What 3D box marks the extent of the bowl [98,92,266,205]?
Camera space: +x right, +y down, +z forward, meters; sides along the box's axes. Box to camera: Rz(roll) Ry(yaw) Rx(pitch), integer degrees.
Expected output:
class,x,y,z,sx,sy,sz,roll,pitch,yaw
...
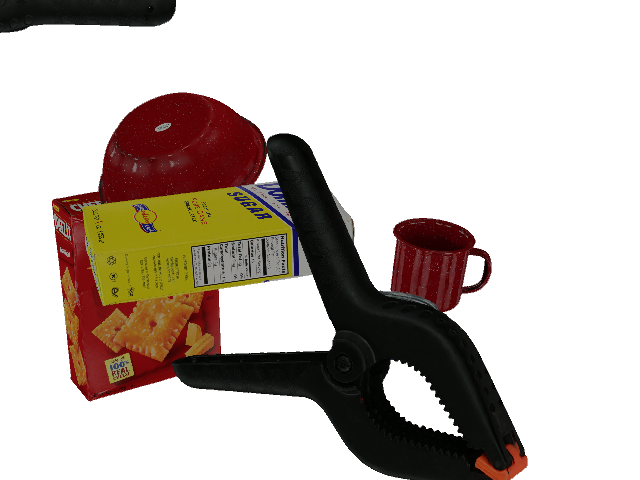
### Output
class,x,y,z,sx,sy,sz,roll,pitch,yaw
bowl,-0.133,-0.084,0.960,0.162,0.162,0.055,0,-44,19

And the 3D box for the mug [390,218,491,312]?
class,x,y,z,sx,sy,sz,roll,pitch,yaw
mug,0.136,0.031,1.218,0.117,0.081,0.093,5,25,-2

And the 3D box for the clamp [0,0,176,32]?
class,x,y,z,sx,sy,sz,roll,pitch,yaw
clamp,-0.174,-0.142,0.606,0.171,0.039,0.120,-6,23,-13

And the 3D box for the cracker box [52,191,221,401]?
class,x,y,z,sx,sy,sz,roll,pitch,yaw
cracker box,-0.195,0.051,1.165,0.163,0.214,0.072,-12,24,-29

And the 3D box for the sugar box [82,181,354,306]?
class,x,y,z,sx,sy,sz,roll,pitch,yaw
sugar box,-0.073,-0.003,0.746,0.176,0.048,0.093,-11,26,-13

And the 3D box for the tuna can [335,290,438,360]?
class,x,y,z,sx,sy,sz,roll,pitch,yaw
tuna can,0.055,0.071,0.897,0.086,0.034,0.086,2,14,-1

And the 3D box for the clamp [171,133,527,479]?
class,x,y,z,sx,sy,sz,roll,pitch,yaw
clamp,0.020,0.050,0.561,0.210,0.165,0.036,29,23,26
